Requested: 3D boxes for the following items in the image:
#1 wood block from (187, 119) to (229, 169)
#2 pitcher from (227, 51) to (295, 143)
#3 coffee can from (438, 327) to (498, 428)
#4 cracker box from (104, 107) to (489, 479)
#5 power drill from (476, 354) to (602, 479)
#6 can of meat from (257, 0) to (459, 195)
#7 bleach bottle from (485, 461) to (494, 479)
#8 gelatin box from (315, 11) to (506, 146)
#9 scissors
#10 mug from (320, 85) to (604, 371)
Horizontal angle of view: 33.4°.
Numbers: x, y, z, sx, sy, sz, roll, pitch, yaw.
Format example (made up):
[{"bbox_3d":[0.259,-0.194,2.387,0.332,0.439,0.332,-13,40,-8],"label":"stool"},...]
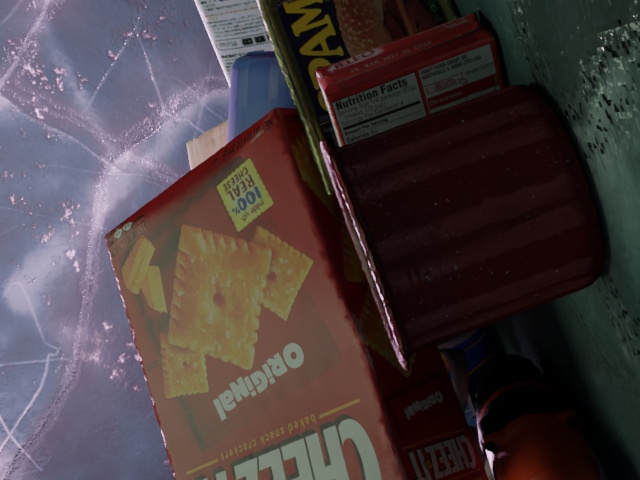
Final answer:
[{"bbox_3d":[-0.035,0.010,0.859,0.090,0.090,0.206,-17,82,58],"label":"wood block"},{"bbox_3d":[-0.005,0.001,0.700,0.149,0.144,0.243,8,101,44],"label":"pitcher"},{"bbox_3d":[0.095,0.129,0.807,0.103,0.103,0.140,-108,-3,-78],"label":"coffee can"},{"bbox_3d":[-0.024,0.060,0.580,0.071,0.164,0.214,-3,-111,-48],"label":"cracker box"},{"bbox_3d":[0.131,0.165,0.566,0.184,0.057,0.187,-79,-32,-76],"label":"power drill"},{"bbox_3d":[0.025,-0.084,0.510,0.057,0.084,0.102,69,-179,-63],"label":"can of meat"},{"bbox_3d":[0.116,0.221,0.664,0.102,0.068,0.250,59,-150,-23],"label":"bleach bottle"},{"bbox_3d":[0.045,-0.044,0.459,0.030,0.073,0.089,-109,-1,-56],"label":"gelatin box"},{"bbox_3d":[0.070,0.122,0.709,0.202,0.016,0.096,147,123,-77],"label":"scissors"},{"bbox_3d":[0.054,-0.005,0.414,0.117,0.081,0.093,69,-179,-75],"label":"mug"}]
